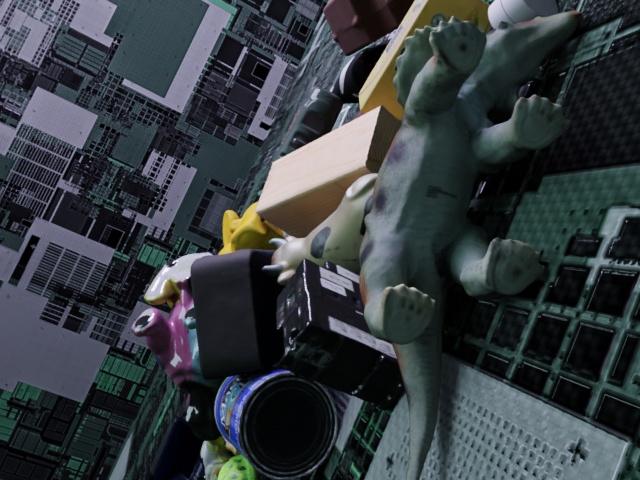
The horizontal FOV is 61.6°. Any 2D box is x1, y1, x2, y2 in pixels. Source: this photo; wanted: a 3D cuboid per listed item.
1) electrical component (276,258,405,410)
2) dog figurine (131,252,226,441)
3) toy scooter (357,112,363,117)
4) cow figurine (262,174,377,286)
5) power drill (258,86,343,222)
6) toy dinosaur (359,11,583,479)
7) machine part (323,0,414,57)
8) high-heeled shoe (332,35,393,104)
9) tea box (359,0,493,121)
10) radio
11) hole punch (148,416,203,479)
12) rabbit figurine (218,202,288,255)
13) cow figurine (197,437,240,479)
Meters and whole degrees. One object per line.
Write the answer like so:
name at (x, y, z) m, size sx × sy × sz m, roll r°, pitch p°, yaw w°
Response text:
electrical component at (0.020, 0.078, 0.499) m, size 0.058 × 0.115 × 0.134 m, roll -54°, pitch 18°, yaw 22°
dog figurine at (-0.145, 0.148, 0.712) m, size 0.192 × 0.109 × 0.219 m, roll -84°, pitch -21°, yaw -55°
toy scooter at (0.037, -0.127, 0.857) m, size 0.184 × 0.075 × 0.135 m, roll -62°, pitch 15°, yaw -3°
cow figurine at (0.023, 0.009, 0.581) m, size 0.195 × 0.127 × 0.085 m, roll -51°, pitch 17°, yaw 33°
power drill at (-0.042, -0.145, 0.919) m, size 0.232 × 0.086 × 0.207 m, roll -62°, pitch 0°, yaw 8°
toy dinosaur at (0.092, -0.026, 0.442) m, size 0.192 × 0.131 × 0.404 m, roll 158°, pitch 132°, yaw -86°
machine part at (0.114, -0.348, 0.751) m, size 0.201 × 0.087 × 0.201 m, roll -32°, pitch 14°, yaw -4°
high-heeled shoe at (0.091, -0.247, 0.795) m, size 0.249 × 0.086 × 0.145 m, roll -29°, pitch 17°, yaw 37°
tea box at (0.129, -0.210, 0.632) m, size 0.169 × 0.098 × 0.068 m, roll -58°, pitch 15°, yaw 30°
radio at (-0.077, 0.080, 0.659) m, size 0.229 × 0.073 × 0.131 m, roll 11°, pitch -110°, yaw -80°
hole punch at (-0.218, 0.374, 0.928) m, size 0.115 × 0.092 × 0.142 m, roll 75°, pitch -151°, yaw -65°
rabbit figurine at (-0.131, 0.012, 0.935) m, size 0.173 × 0.122 × 0.162 m, roll -50°, pitch 38°, yaw 25°
cow figurine at (-0.138, 0.313, 0.751) m, size 0.167 × 0.068 × 0.098 m, roll -105°, pitch 37°, yaw -73°
